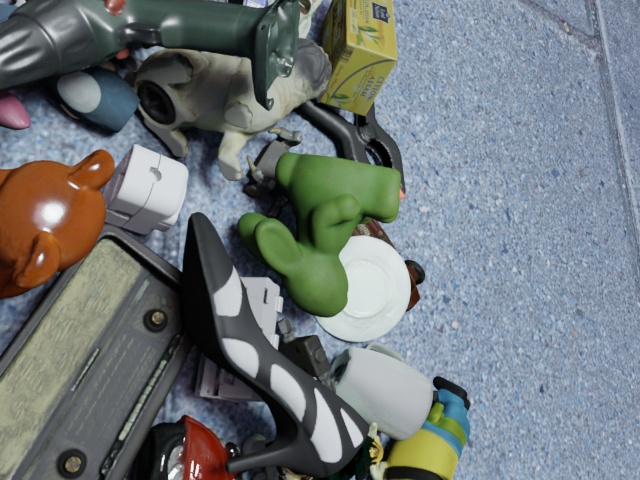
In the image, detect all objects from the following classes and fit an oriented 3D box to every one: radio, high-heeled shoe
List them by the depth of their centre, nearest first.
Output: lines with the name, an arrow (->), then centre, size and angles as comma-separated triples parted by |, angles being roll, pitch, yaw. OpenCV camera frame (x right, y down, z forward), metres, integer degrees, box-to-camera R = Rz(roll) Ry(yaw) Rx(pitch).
radio -> -0.198, 0.114, 0.456 | 0.131, 0.073, 0.229 | 37, 58, -21
high-heeled shoe -> -0.035, 0.090, 0.479 | 0.145, 0.086, 0.248 | -7, 83, -32

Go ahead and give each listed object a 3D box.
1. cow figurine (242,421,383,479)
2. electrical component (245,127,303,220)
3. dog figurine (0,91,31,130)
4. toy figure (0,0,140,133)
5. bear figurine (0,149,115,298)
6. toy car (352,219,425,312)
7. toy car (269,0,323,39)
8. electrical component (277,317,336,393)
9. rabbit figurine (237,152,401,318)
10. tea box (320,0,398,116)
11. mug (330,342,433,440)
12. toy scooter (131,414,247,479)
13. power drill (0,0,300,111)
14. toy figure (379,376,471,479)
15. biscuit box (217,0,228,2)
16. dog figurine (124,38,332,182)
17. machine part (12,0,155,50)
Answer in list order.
cow figurine -> 0.014, 0.223, 0.559 | 0.167, 0.098, 0.068 | 3, 68, -35
electrical component -> -0.050, -0.084, 0.637 | 0.078, 0.045, 0.102 | 43, 57, -15
dog figurine -> -0.304, -0.180, 0.412 | 0.108, 0.191, 0.219 | -21, 73, -44
toy figure -> -0.248, -0.166, 0.511 | 0.154, 0.058, 0.064 | 36, 79, -24
bear figurine -> -0.238, -0.015, 0.391 | 0.132, 0.196, 0.120 | 30, 64, -24
toy car -> 0.067, 0.005, 0.691 | 0.089, 0.053, 0.202 | -37, 100, -33
toy car -> -0.037, -0.319, 0.710 | 0.073, 0.056, 0.202 | 33, 60, -23
electrical component -> -0.016, 0.127, 0.587 | 0.021, 0.063, 0.094 | -21, 88, -37
rabbit figurine -> -0.001, -0.002, 0.575 | 0.159, 0.121, 0.170 | 10, 90, -24
tea box -> 0.047, -0.257, 0.695 | 0.068, 0.098, 0.170 | 12, 55, -16
mug -> 0.067, 0.162, 0.630 | 0.107, 0.081, 0.109 | 31, 41, -16
toy scooter -> -0.107, 0.256, 0.479 | 0.135, 0.075, 0.184 | 20, 69, -29
power drill -> -0.129, -0.165, 0.442 | 0.207, 0.085, 0.232 | 9, 43, 11
toy figure -> 0.128, 0.249, 0.637 | 0.082, 0.089, 0.180 | 47, 57, -9
biscuit box -> -0.204, -0.283, 0.579 | 0.202, 0.059, 0.063 | 19, 67, -30
dog figurine -> -0.094, -0.180, 0.597 | 0.172, 0.121, 0.190 | 36, 50, -3
machine part -> -0.233, -0.228, 0.541 | 0.139, 0.084, 0.039 | 17, 112, -21
